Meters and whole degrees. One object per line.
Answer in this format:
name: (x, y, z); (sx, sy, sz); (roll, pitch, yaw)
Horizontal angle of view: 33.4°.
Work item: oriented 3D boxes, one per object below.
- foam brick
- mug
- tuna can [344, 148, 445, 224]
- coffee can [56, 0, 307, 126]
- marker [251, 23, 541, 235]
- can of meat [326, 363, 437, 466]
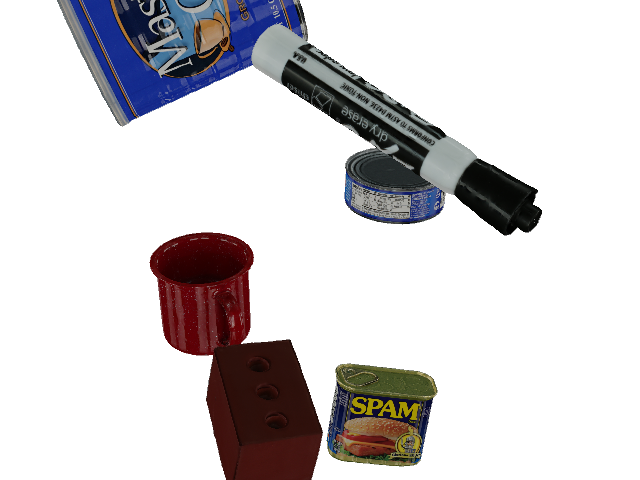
foam brick: (-0.037, 0.109, 0.665); (0.053, 0.051, 0.078); (-4, 44, -20)
mug: (-0.099, 0.055, 0.963); (0.093, 0.081, 0.117); (-18, 35, -27)
tuna can: (0.063, -0.046, 0.891); (0.086, 0.034, 0.086); (2, 28, -1)
coffee can: (-0.093, -0.152, 0.716); (0.140, 0.103, 0.103); (-25, 2, -5)
marker: (0.026, -0.039, 0.377); (0.121, 0.020, 0.020); (36, 14, 20)
can of meat: (0.060, 0.178, 1.079); (0.102, 0.084, 0.057); (7, 18, -6)
